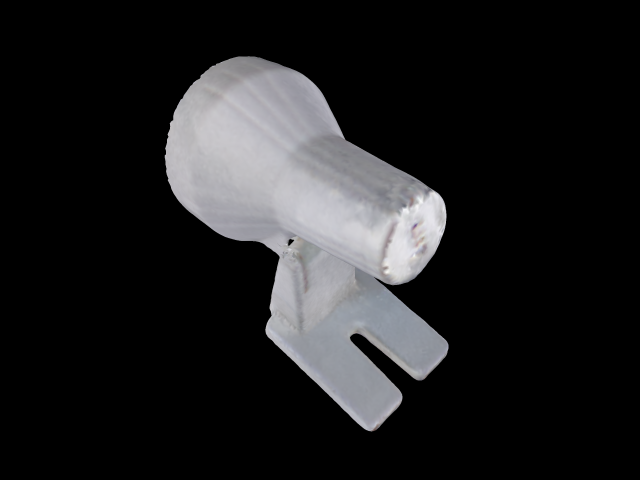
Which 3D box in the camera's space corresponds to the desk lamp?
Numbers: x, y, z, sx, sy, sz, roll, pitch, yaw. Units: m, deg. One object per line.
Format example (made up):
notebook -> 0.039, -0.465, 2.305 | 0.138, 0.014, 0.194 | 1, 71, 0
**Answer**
desk lamp -> 0.004, 0.001, 0.400 | 0.202, 0.214, 0.118 | 39, 66, 22
